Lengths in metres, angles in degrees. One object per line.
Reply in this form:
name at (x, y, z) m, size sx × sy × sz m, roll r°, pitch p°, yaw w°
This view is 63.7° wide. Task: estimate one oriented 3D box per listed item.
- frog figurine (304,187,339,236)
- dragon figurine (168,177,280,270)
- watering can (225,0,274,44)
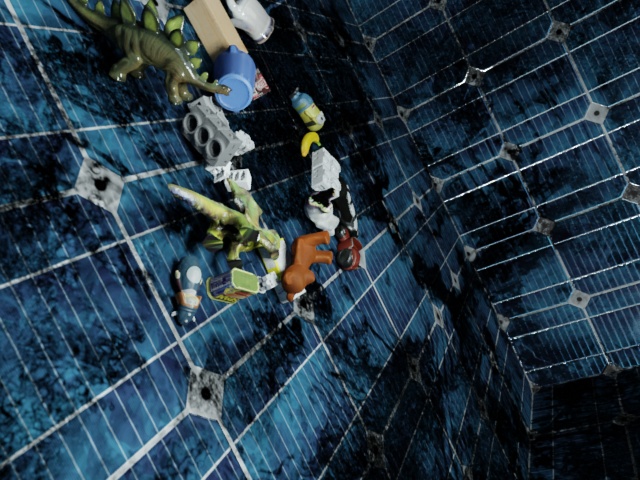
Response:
frog figurine at (0.005, -0.091, 1.799) m, size 0.155 × 0.123 × 0.141 m, roll 89°, pitch -7°, yaw -48°
dragon figurine at (-0.219, -0.066, 1.302) m, size 0.403 × 0.121 × 0.248 m, roll 49°, pitch 16°, yaw -34°
watering can at (-0.266, -0.800, 1.862) m, size 0.221 × 0.103 × 0.356 m, roll 39°, pitch 37°, yaw -41°
